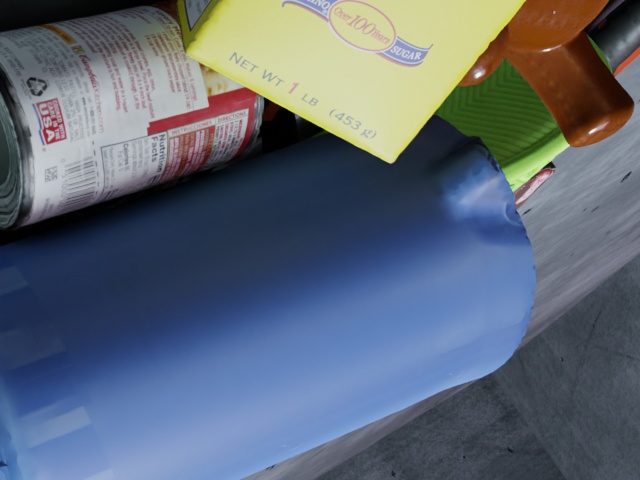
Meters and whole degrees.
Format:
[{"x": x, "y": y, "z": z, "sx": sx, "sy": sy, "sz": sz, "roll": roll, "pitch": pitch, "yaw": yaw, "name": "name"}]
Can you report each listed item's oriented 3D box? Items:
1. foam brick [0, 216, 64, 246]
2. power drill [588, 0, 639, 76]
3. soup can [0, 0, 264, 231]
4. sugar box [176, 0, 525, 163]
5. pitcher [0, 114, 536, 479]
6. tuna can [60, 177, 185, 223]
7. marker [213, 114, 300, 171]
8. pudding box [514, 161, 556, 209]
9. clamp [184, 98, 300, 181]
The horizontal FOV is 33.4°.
[{"x": -0.151, "y": -0.004, "z": 0.413, "sx": 0.078, "sy": 0.051, "sz": 0.053, "roll": -16, "pitch": 157, "yaw": -50, "name": "foam brick"}, {"x": 0.229, "y": -0.140, "z": 0.796, "sx": 0.184, "sy": 0.057, "sz": 0.188, "roll": -15, "pitch": 156, "yaw": -52, "name": "power drill"}, {"x": -0.080, "y": -0.049, "z": 0.392, "sx": 0.102, "sy": 0.068, "sz": 0.069, "roll": -22, "pitch": 161, "yaw": -38, "name": "soup can"}, {"x": 0.038, "y": -0.117, "z": 0.347, "sx": 0.093, "sy": 0.048, "sz": 0.176, "roll": 24, "pitch": 121, "yaw": -28, "name": "sugar box"}, {"x": -0.041, "y": 0.039, "z": 0.443, "sx": 0.242, "sy": 0.145, "sz": 0.149, "roll": -19, "pitch": 116, "yaw": -37, "name": "pitcher"}, {"x": -0.100, "y": -0.031, "z": 0.473, "sx": 0.086, "sy": 0.034, "sz": 0.086, "roll": -32, "pitch": 165, "yaw": -10, "name": "tuna can"}, {"x": -0.065, "y": -0.038, "z": 0.555, "sx": 0.121, "sy": 0.020, "sz": 0.020, "roll": -34, "pitch": 165, "yaw": 0, "name": "marker"}, {"x": 0.097, "y": -0.050, "z": 0.732, "sx": 0.039, "sy": 0.090, "sz": 0.114, "roll": -21, "pitch": 161, "yaw": -37, "name": "pudding box"}, {"x": -0.066, "y": -0.005, "z": 0.539, "sx": 0.120, "sy": 0.039, "sz": 0.171, "roll": 7, "pitch": 111, "yaw": -26, "name": "clamp"}]
